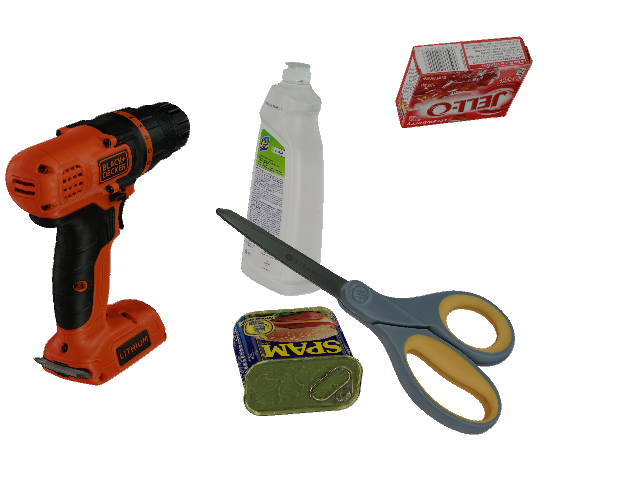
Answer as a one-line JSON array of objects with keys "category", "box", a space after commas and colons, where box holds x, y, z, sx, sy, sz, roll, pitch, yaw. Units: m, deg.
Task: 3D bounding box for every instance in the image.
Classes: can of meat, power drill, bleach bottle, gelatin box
[{"category": "can of meat", "box": [-0.023, 0.103, 0.934, 0.102, 0.057, 0.084, -2, 29, -13]}, {"category": "power drill", "box": [-0.155, -0.002, 0.795, 0.057, 0.188, 0.184, 11, 24, 26]}, {"category": "bleach bottle", "box": [-0.033, -0.072, 1.200, 0.067, 0.251, 0.103, -9, 23, -40]}, {"category": "gelatin box", "box": [0.108, -0.120, 0.815, 0.089, 0.030, 0.073, -7, -24, -11]}]

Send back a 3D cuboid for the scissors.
[{"category": "scissors", "box": [0.038, 0.029, 0.637, 0.096, 0.202, 0.016, -40, -8, -36]}]
